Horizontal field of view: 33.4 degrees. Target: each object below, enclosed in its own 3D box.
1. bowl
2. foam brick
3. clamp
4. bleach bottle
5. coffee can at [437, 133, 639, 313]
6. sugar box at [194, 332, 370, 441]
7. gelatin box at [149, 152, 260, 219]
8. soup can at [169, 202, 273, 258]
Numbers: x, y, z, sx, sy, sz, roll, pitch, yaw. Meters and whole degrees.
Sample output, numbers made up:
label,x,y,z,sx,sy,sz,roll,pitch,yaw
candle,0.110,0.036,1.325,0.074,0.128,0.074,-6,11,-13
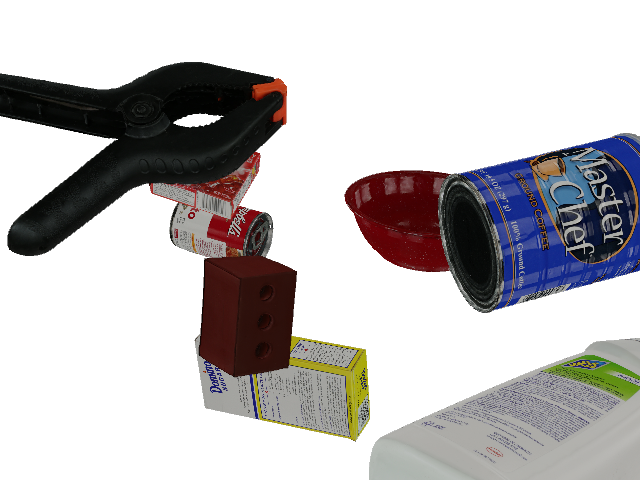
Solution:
label,x,y,z,sx,sy,sz,roll,pitch,yaw
bowl,0.102,-0.014,1.020,0.162,0.055,0.162,3,24,-1
foam brick,-0.055,0.055,0.798,0.052,0.078,0.051,-5,16,-36
clamp,-0.105,-0.065,0.584,0.171,0.120,0.039,-21,-26,-21
bleach bottle,0.148,0.107,0.596,0.250,0.068,0.103,-17,26,-38
coffee can,0.170,-0.013,0.773,0.140,0.103,0.103,-14,3,-13
sugar box,-0.039,0.143,1.098,0.176,0.093,0.048,10,33,24
gelatin box,-0.113,-0.067,1.047,0.089,0.073,0.030,19,-41,10
soup can,-0.115,-0.012,1.240,0.102,0.068,0.068,16,6,21
